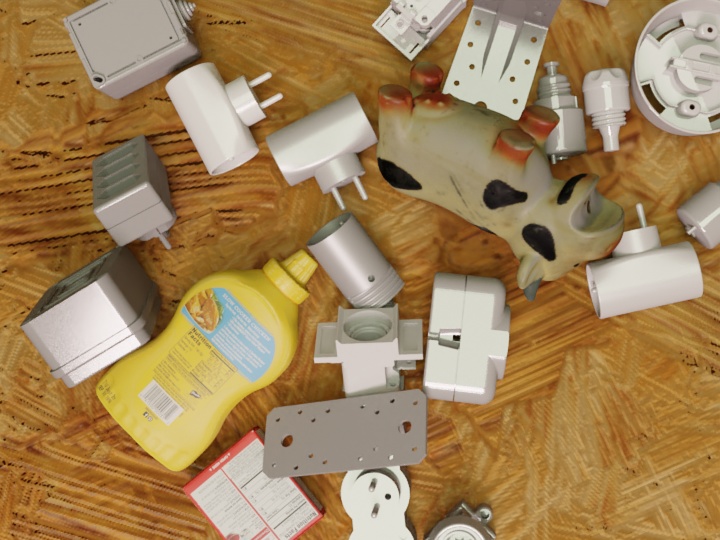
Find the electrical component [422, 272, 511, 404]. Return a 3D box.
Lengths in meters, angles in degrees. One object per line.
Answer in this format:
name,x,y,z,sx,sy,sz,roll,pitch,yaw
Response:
electrical component,0.082,0.052,0.816,0.059,0.054,0.095,6,90,5

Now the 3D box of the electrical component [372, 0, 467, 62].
electrical component,0.051,-0.205,0.819,0.042,0.064,0.081,42,92,4

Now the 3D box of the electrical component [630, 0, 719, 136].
electrical component,0.250,-0.148,0.800,0.099,0.064,0.099,0,89,5

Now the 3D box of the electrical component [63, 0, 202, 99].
electrical component,-0.169,-0.183,0.838,0.096,0.061,0.061,-26,87,4

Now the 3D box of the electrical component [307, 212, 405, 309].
electrical component,0.000,0.000,0.828,0.043,0.043,0.081,-36,105,3

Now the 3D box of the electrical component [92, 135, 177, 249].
electrical component,-0.167,-0.049,0.835,0.047,0.083,0.075,-27,125,4

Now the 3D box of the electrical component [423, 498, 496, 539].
electrical component,0.075,0.206,0.814,0.066,0.055,0.048,-44,86,3

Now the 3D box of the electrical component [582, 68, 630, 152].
electrical component,0.189,-0.121,0.820,0.035,0.035,0.061,-6,91,5

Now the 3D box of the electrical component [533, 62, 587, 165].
electrical component,0.150,-0.119,0.820,0.040,0.040,0.078,-6,88,5

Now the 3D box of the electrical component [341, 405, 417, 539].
electrical component,0.012,0.168,0.811,0.052,0.074,0.138,-6,88,5

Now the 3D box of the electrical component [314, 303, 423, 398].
electrical component,0.008,0.064,0.817,0.081,0.042,0.063,-2,125,5

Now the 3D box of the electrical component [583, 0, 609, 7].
electrical component,0.171,-0.252,0.819,0.077,0.044,0.079,27,91,5

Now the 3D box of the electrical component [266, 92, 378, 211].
electrical component,-0.021,-0.085,0.832,0.077,0.044,0.079,-27,87,4

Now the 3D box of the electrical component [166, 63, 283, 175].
electrical component,-0.100,-0.126,0.840,0.079,0.044,0.077,-28,87,4

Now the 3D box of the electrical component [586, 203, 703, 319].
electrical component,0.210,-0.010,0.811,0.077,0.044,0.079,-13,88,4

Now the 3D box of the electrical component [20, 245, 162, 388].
electrical component,-0.198,0.032,0.809,0.078,0.113,0.057,-31,105,4

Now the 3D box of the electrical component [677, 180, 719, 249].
electrical component,0.276,-0.050,0.808,0.078,0.040,0.040,-39,86,3
